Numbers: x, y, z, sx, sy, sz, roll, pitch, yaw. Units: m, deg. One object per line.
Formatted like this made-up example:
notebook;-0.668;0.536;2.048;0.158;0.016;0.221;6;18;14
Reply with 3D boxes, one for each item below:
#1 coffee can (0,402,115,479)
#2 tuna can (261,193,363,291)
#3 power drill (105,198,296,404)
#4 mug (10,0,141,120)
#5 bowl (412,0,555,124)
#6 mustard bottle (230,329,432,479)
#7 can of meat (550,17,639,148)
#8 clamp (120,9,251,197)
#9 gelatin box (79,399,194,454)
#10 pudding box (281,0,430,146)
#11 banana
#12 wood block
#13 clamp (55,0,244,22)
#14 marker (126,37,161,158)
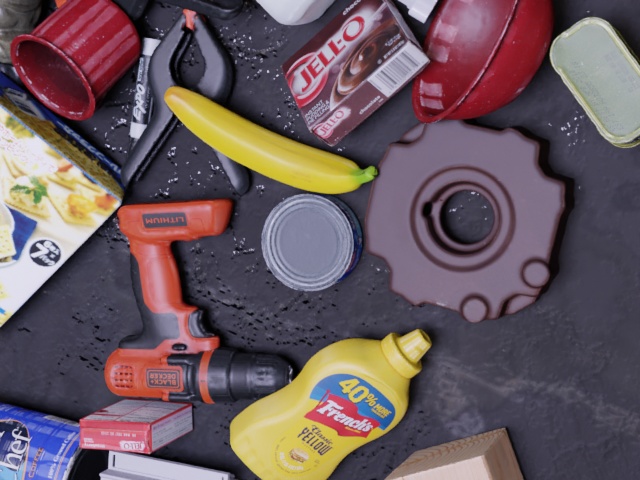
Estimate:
coffee can;-0.279;0.215;1.024;0.140;0.102;0.103;10;98;18
tuna can;-0.006;0.001;0.943;0.086;0.033;0.086;2;96;19
power drill;-0.113;0.057;0.974;0.185;0.057;0.188;-1;94;16
mug;-0.215;-0.161;0.966;0.093;0.081;0.117;25;147;20
bowl;0.135;-0.157;0.836;0.055;0.162;0.162;22;104;-17
mustard bottle;0.019;0.140;0.925;0.192;0.058;0.096;-40;113;17
can of meat;0.223;-0.121;0.824;0.057;0.083;0.102;-36;83;19
clamp;-0.110;-0.119;0.968;0.120;0.039;0.171;12;98;1
gelatin box;-0.169;0.172;0.987;0.073;0.089;0.030;0;95;19
pudding box;0.027;-0.147;0.894;0.114;0.039;0.090;-38;47;17
banana;-0.041;-0.082;0.923;0.198;0.070;0.037;21;60;10
wood block;0.139;0.275;0.887;0.091;0.090;0.206;-20;88;23
clamp;-0.174;-0.251;0.931;0.210;0.036;0.164;-3;124;43
marker;-0.165;-0.127;0.995;0.020;0.020;0.121;12;99;18
